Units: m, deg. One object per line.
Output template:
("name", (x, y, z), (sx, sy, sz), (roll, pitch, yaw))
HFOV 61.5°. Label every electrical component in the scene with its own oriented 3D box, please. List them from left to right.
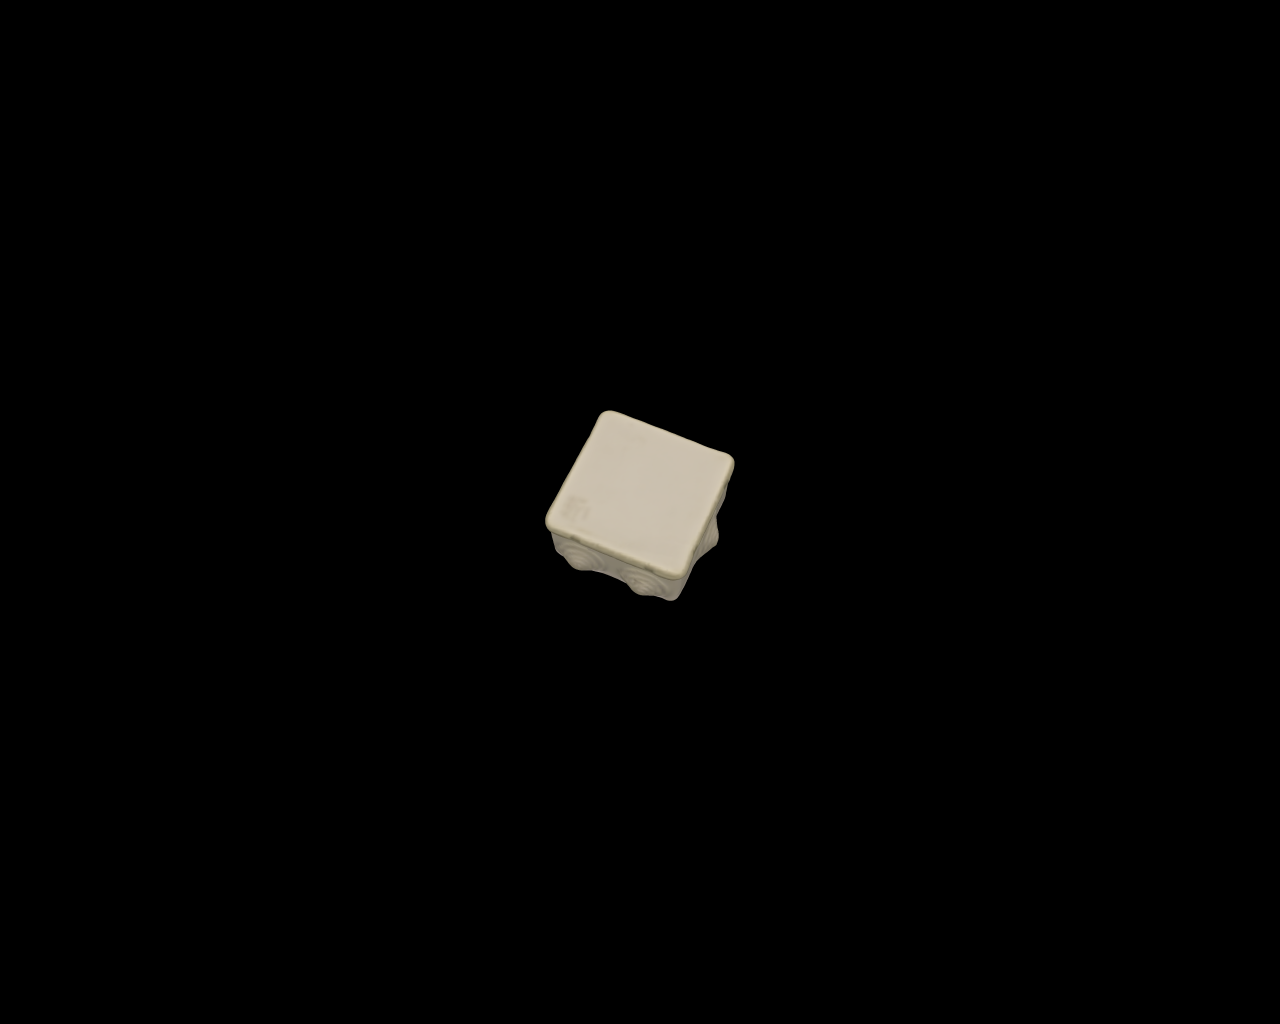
("electrical component", (0.001, -0.003, 0.650), (0.100, 0.100, 0.048), (22, -25, 10))
